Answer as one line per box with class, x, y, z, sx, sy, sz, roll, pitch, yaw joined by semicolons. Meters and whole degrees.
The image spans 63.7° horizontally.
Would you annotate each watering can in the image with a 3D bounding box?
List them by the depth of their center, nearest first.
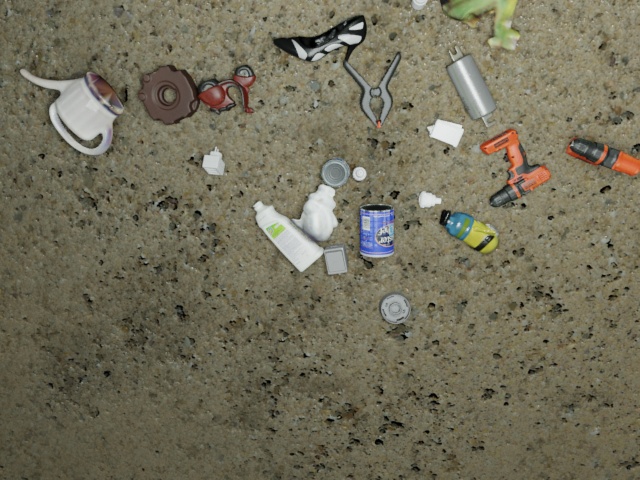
watering can;-0.741;-0.427;1.562;0.223;0.105;0.346;-35;96;13

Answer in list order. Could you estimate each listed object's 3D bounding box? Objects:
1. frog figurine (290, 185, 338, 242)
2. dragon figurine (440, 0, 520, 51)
frog figurine;0.005;-0.078;1.540;0.135;0.125;0.159;36;99;-36
dragon figurine;0.427;-0.683;1.354;0.240;0.123;0.412;-31;85;21
